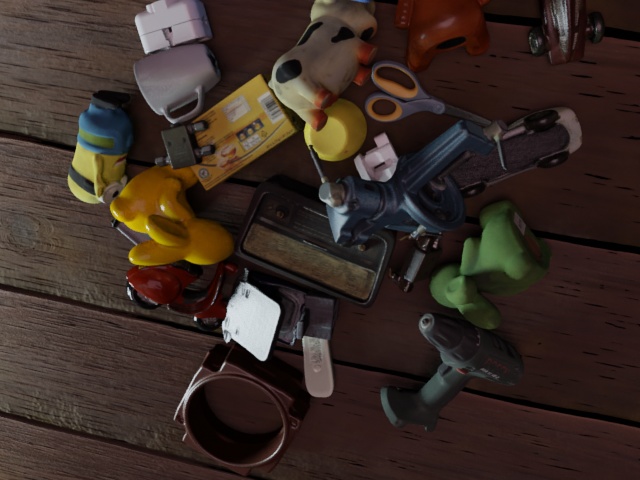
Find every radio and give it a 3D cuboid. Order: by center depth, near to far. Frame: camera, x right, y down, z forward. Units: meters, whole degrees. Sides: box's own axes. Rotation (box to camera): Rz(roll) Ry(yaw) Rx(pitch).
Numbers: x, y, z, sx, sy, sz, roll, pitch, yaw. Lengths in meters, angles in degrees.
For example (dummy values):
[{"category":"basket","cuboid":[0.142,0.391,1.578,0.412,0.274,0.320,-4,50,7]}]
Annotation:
[{"category":"radio","cuboid":[-0.002,-0.002,0.820,0.230,0.073,0.131,22,110,2]}]

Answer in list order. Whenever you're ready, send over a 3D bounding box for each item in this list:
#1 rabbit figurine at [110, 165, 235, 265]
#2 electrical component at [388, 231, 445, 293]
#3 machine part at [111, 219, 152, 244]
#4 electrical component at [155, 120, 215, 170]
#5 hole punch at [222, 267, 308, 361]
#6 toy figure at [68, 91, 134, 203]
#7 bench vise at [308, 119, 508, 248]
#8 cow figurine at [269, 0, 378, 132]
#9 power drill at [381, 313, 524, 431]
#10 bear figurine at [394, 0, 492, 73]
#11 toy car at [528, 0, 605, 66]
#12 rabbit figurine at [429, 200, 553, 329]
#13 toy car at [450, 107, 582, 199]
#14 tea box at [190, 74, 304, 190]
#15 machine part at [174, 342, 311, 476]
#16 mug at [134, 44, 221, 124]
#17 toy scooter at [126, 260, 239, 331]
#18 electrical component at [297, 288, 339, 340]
[{"category":"rabbit figurine","cuboid":[-0.207,-0.027,0.790,0.173,0.162,0.122,38,118,6]},{"category":"electrical component","cuboid":[0.143,0.027,0.808,0.045,0.078,0.102,32,119,29]},{"category":"machine part","cuboid":[-0.281,-0.003,0.886,0.139,0.039,0.084,41,114,-12]},{"category":"electrical component","cuboid":[-0.198,-0.135,0.768,0.094,0.021,0.063,-11,104,17]},{"category":"hole punch","cuboid":[-0.087,0.118,0.878,0.116,0.092,0.142,29,116,29]},{"category":"toy figure","cuboid":[-0.339,-0.141,0.833,0.089,0.082,0.180,27,119,21]},{"category":"bench vise","cuboid":[0.121,-0.076,0.677,0.223,0.129,0.240,19,139,-30]},{"category":"cow figurine","cuboid":[0.008,-0.251,0.704,0.127,0.085,0.195,36,71,7]},{"category":"power drill","cuboid":[0.183,0.200,0.817,0.232,0.086,0.207,20,118,-30]},{"category":"bear figurine","cuboid":[0.142,-0.333,0.683,0.120,0.132,0.195,-15,86,13]},{"category":"toy car","cuboid":[0.304,-0.326,0.676,0.089,0.053,0.202,-9,104,9]},{"category":"rabbit figurine","cuboid":[0.234,0.055,0.771,0.121,0.159,0.170,43,125,-15]},{"category":"toy car","cuboid":[0.257,-0.119,0.748,0.202,0.056,0.073,-20,109,17]},{"category":"tea box","cuboid":[-0.120,-0.158,0.794,0.170,0.068,0.098,-28,99,19]},{"category":"machine part","cuboid":[-0.135,0.292,0.932,0.201,0.087,0.201,30,112,-1]},{"category":"mug","cuboid":[-0.198,-0.228,0.773,0.107,0.080,0.109,-23,72,8]},{"category":"toy scooter","cuboid":[-0.209,0.068,0.867,0.183,0.075,0.135,30,115,-26]},{"category":"electrical component","cuboid":[0.000,0.113,0.834,0.048,0.119,0.074,7,106,8]}]
